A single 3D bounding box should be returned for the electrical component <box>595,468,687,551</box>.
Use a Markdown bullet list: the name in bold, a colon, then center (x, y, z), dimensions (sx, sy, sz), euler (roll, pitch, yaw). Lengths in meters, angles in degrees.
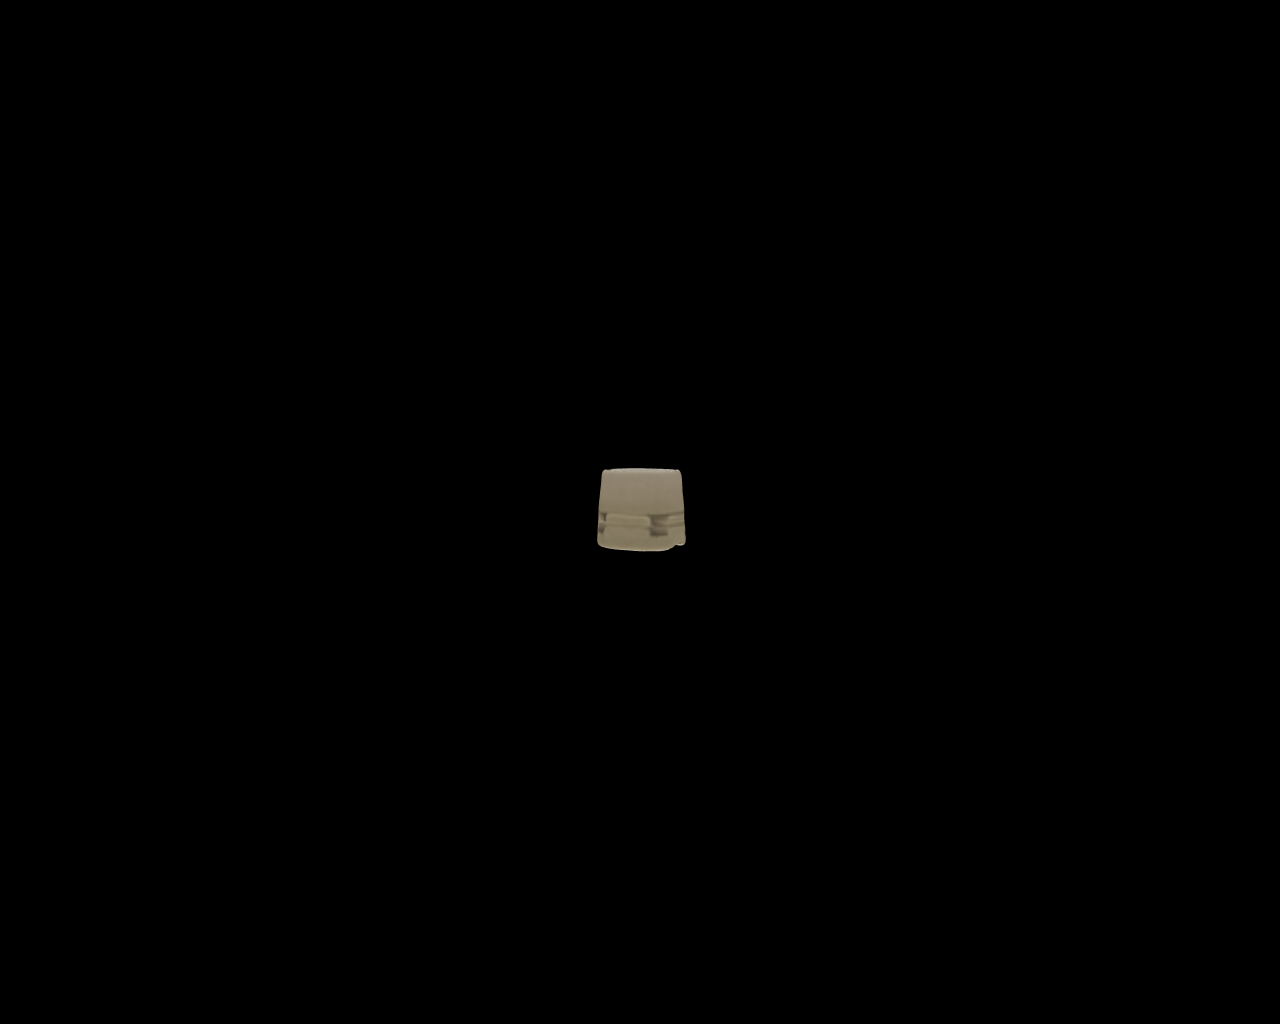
- **electrical component**: center (0.001, -0.003, 0.650), dimensions (0.055, 0.047, 0.055), euler (0, 4, 0)
